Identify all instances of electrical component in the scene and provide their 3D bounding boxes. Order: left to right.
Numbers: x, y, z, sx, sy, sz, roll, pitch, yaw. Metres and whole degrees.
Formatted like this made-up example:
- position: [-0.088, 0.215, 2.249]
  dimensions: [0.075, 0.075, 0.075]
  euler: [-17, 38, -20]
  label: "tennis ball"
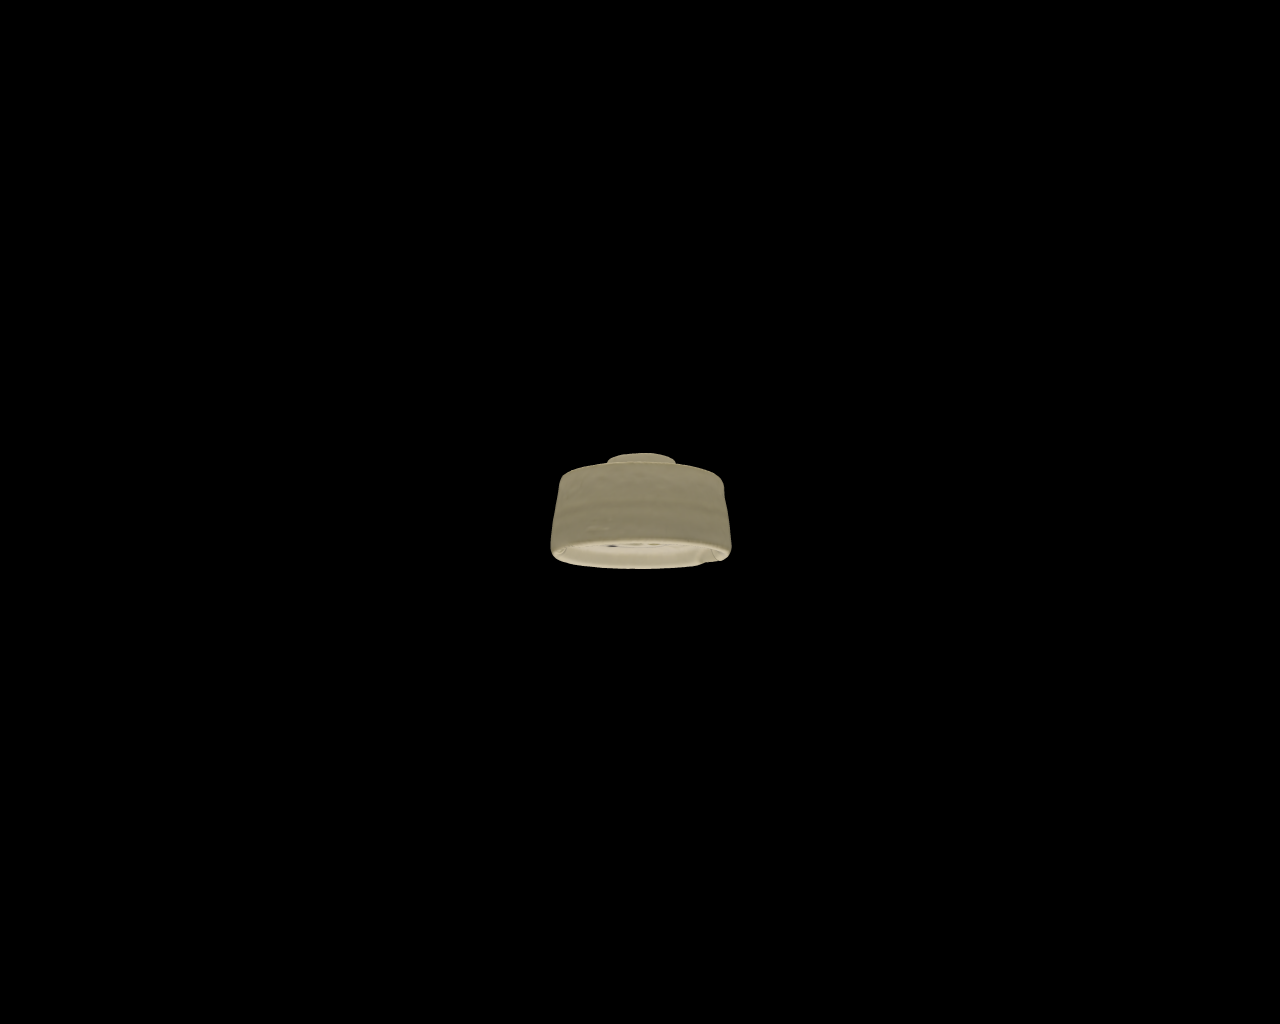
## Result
- position: [0.001, -0.003, 0.650]
  dimensions: [0.108, 0.060, 0.108]
  euler: [0, -11, 0]
  label: "electrical component"
